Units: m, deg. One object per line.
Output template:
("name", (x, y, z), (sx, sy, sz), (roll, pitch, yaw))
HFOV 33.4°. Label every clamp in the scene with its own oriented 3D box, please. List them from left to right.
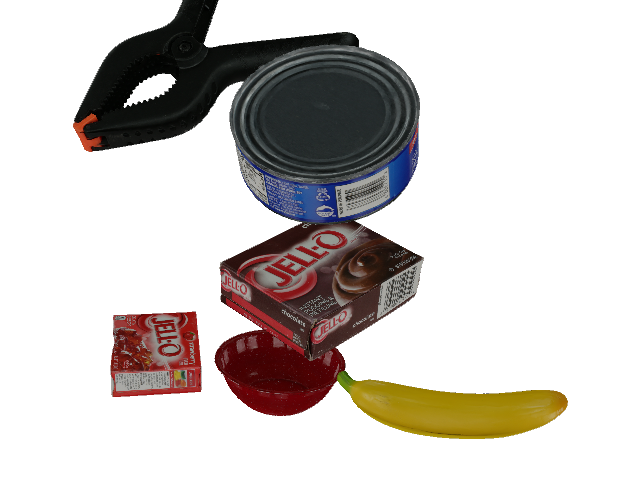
("clamp", (-0.087, -0.131, 0.790), (0.165, 0.209, 0.036), (36, -20, 25))

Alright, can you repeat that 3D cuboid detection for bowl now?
("bowl", (-0.051, 0.170, 1.323), (0.162, 0.055, 0.162), (3, 23, -2))

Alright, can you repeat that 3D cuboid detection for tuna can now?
("tuna can", (0.003, -0.049, 0.490), (0.086, 0.086, 0.034), (0, -38, 6))

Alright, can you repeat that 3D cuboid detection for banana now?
("banana", (0.111, 0.136, 0.887), (0.198, 0.037, 0.069), (7, 33, 0))

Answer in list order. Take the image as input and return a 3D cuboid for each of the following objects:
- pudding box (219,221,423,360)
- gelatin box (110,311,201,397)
("pudding box", (0.001, 0.027, 0.733), (0.090, 0.039, 0.113), (30, 39, 34))
("gelatin box", (-0.138, 0.094, 0.900), (0.073, 0.030, 0.089), (-2, 28, -8))
